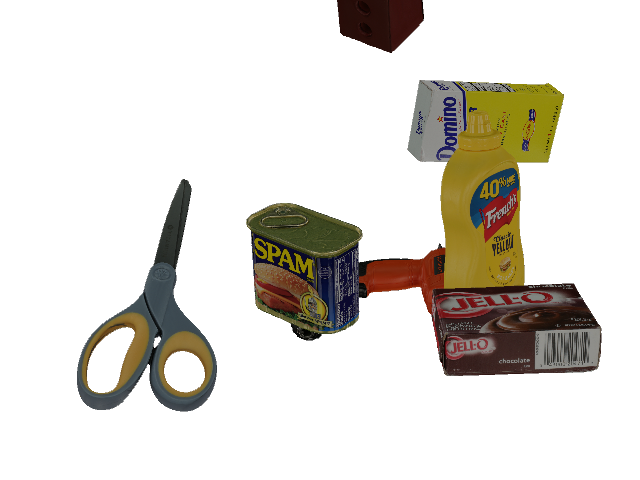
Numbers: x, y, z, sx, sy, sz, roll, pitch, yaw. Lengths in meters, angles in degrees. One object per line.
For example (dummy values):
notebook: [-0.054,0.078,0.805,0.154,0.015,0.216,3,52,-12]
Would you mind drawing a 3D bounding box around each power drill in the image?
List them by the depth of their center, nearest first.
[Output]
power drill: [0.060,0.057,1.234,0.187,0.057,0.184,0,28,6]

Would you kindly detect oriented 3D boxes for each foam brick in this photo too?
foam brick: [0.047,-0.199,0.850,0.053,0.051,0.078,25,-31,25]

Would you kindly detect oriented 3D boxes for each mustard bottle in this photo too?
mustard bottle: [0.158,-0.032,1.043,0.096,0.191,0.058,-21,23,-38]

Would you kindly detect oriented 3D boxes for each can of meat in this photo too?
can of meat: [-0.013,0.025,0.917,0.102,0.084,0.057,21,36,36]

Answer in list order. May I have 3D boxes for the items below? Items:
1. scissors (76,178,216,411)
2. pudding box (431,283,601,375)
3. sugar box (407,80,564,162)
scissors: [-0.093,0.038,0.721,0.096,0.201,0.016,21,-41,8]
pudding box: [0.141,0.064,0.789,0.113,0.039,0.090,-1,19,1]
sugar box: [0.199,-0.142,1.289,0.176,0.093,0.048,-3,28,-20]
